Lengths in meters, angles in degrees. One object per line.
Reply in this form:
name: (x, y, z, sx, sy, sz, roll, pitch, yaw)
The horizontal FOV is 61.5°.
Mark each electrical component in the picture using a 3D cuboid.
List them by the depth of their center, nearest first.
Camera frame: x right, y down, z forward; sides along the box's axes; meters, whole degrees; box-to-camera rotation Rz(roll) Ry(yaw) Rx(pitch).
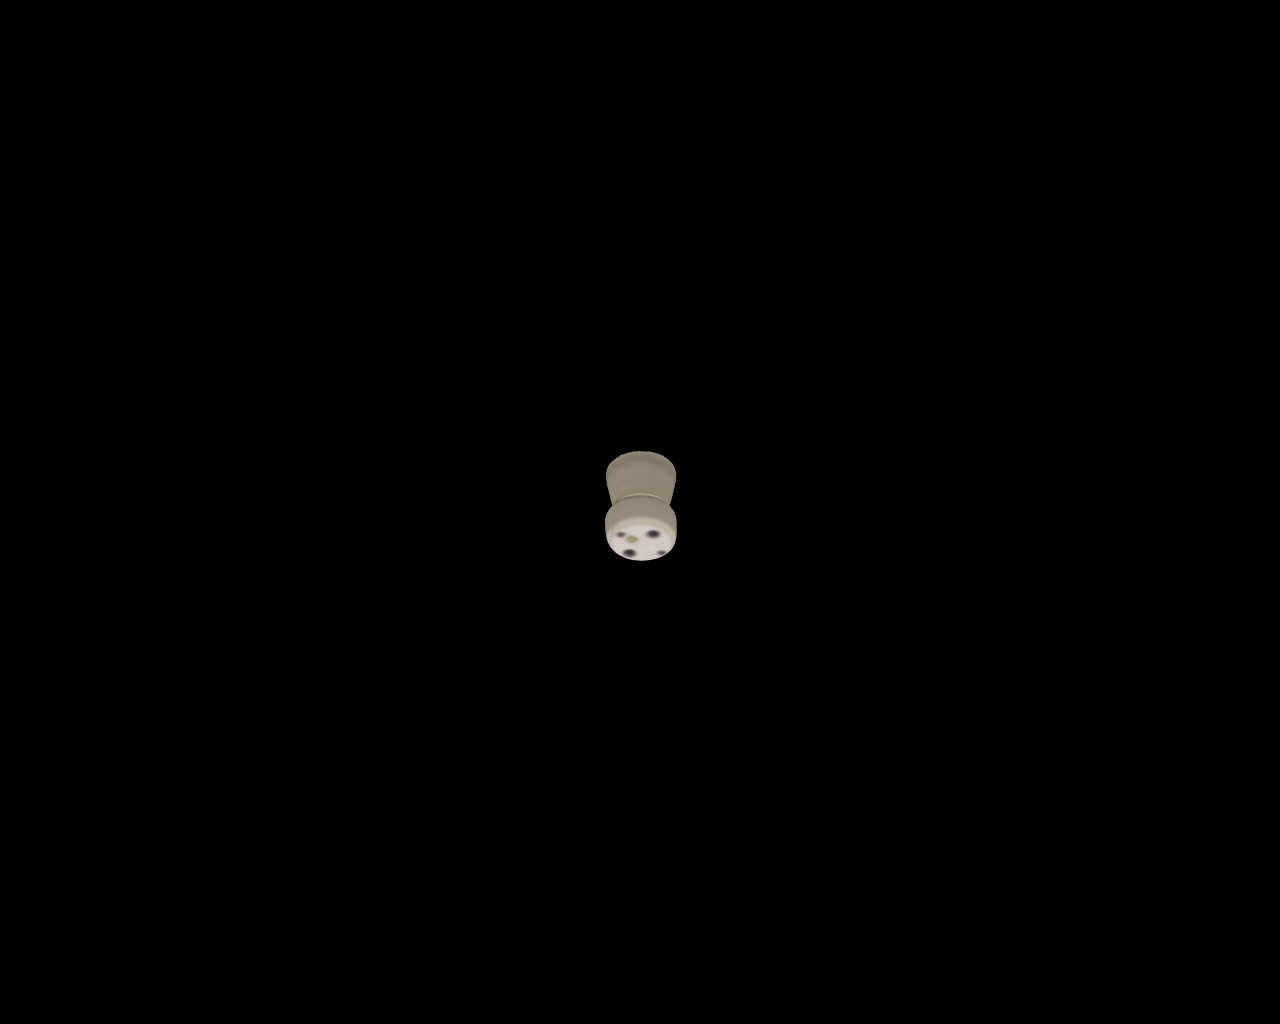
electrical component: (0.001, -0.003, 0.650, 0.045, 0.055, 0.044, 0, -38, 0)
